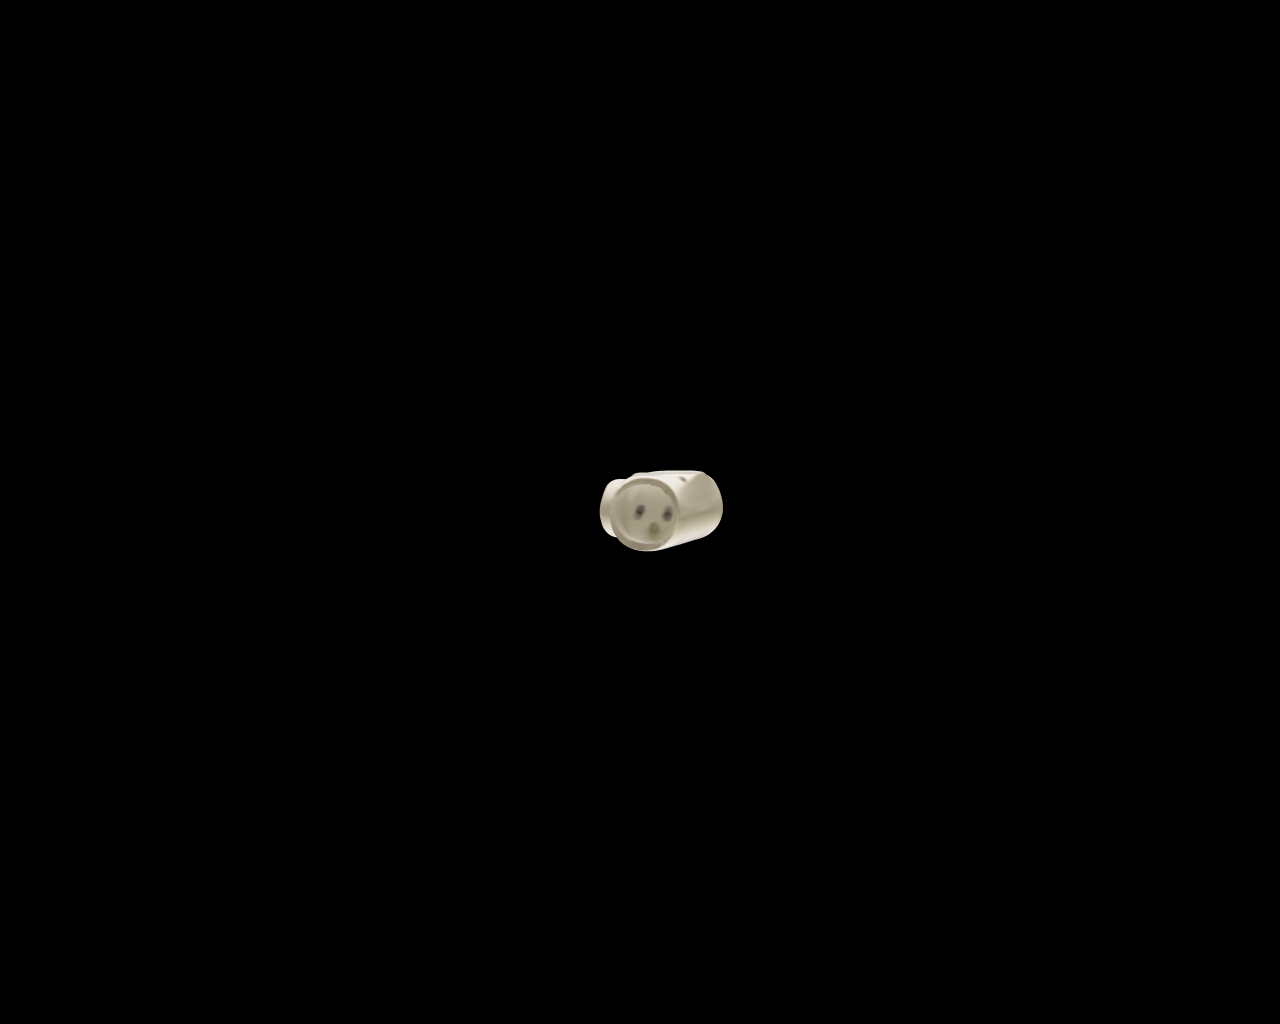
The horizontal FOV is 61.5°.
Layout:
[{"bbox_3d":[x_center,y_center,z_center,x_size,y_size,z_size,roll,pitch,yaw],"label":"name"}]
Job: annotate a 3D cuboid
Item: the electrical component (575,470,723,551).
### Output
[{"bbox_3d":[0.001,-0.003,0.650,0.079,0.043,0.077,2,5,24],"label":"electrical component"}]
